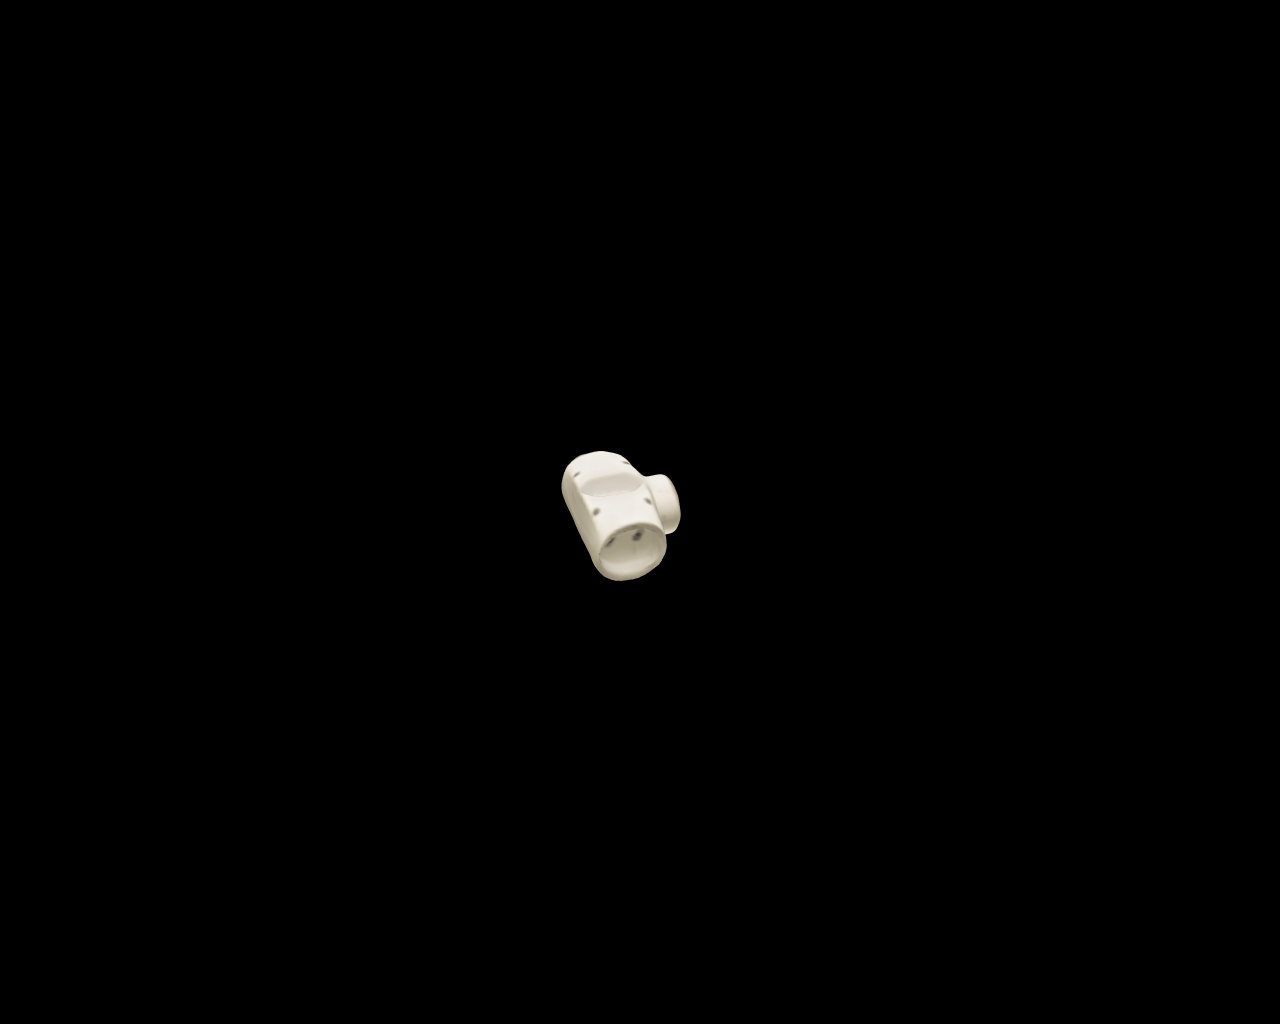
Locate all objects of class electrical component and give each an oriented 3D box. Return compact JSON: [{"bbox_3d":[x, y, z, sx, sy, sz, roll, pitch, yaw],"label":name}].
[{"bbox_3d":[0.001,-0.003,0.650,0.079,0.043,0.077,-11,39,-14],"label":"electrical component"}]
